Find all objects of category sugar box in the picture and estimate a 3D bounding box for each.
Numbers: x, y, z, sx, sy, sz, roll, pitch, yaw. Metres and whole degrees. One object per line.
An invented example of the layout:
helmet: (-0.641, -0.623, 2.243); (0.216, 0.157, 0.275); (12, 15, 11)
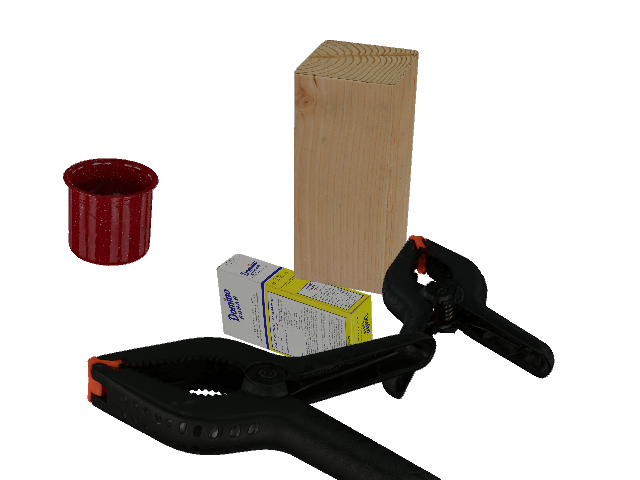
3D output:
sugar box: (-0.028, 0.081, 1.159); (0.176, 0.093, 0.048); (19, 38, 31)

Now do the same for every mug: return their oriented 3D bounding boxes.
mug: (-0.211, -0.033, 1.083); (0.093, 0.081, 0.117); (6, 27, -3)

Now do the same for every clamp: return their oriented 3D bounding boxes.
clamp: (0.101, 0.053, 0.789); (0.120, 0.039, 0.171); (2, 36, -2)
clamp: (-0.025, 0.086, 0.610); (0.210, 0.036, 0.164); (9, 24, 6)

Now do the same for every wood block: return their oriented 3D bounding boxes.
wood block: (0.031, -0.066, 0.972); (0.091, 0.206, 0.090); (10, 31, 16)
